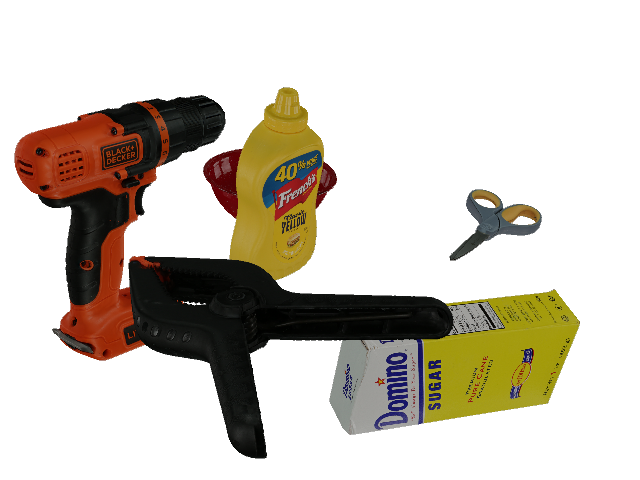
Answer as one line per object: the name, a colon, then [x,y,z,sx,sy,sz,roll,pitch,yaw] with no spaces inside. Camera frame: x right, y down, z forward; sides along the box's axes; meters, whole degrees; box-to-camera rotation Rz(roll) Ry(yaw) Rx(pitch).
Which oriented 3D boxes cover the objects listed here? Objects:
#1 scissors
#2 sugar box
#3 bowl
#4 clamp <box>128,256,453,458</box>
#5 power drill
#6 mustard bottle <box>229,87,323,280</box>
scissors: [0.170,-0.020,1.175,0.096,0.016,0.201,35,32,33]
sugar box: [0.100,0.092,0.807,0.176,0.093,0.048,-8,40,-21]
bowl: [-0.063,-0.059,1.293,0.162,0.055,0.162,4,26,-2]
clamp: [-0.037,0.047,0.641,0.164,0.036,0.210,-22,31,-34]
power drill: [-0.145,-0.014,0.832,0.057,0.188,0.184,19,28,41]
mustard bottle: [-0.039,-0.056,1.024,0.096,0.192,0.058,-24,43,-39]
